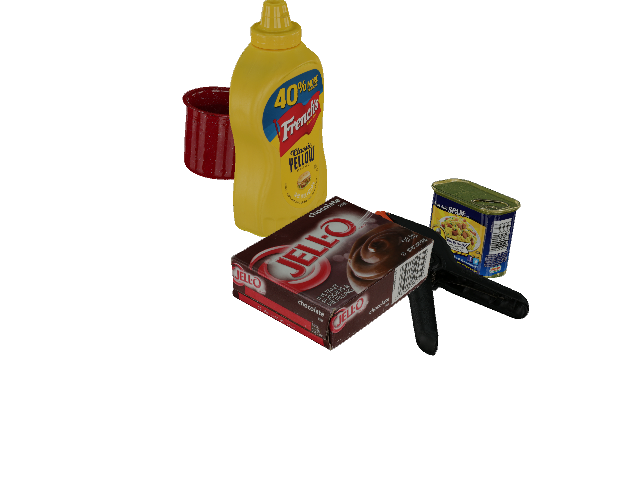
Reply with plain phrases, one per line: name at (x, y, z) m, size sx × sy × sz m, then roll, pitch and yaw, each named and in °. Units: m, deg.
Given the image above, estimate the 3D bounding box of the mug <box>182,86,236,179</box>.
mug at (-0.109, -0.125, 1.217) m, size 0.093 × 0.081 × 0.117 m, roll 12°, pitch 27°, yaw 9°

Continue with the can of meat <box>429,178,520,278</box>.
can of meat at (0.167, -0.013, 1.189) m, size 0.057 × 0.084 × 0.102 m, roll -13°, pitch 28°, yaw -38°

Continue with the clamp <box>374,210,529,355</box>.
clamp at (0.110, 0.031, 0.992) m, size 0.120 × 0.039 × 0.171 m, roll -7°, pitch 46°, yaw -27°

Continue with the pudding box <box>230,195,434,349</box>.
pudding box at (0.009, 0.019, 0.728) m, size 0.090 × 0.039 × 0.113 m, roll 27°, pitch 39°, yaw 32°

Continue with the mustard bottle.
mustard bottle at (-0.035, -0.105, 0.887) m, size 0.058 × 0.192 × 0.096 m, roll 21°, pitch 36°, yaw 34°
